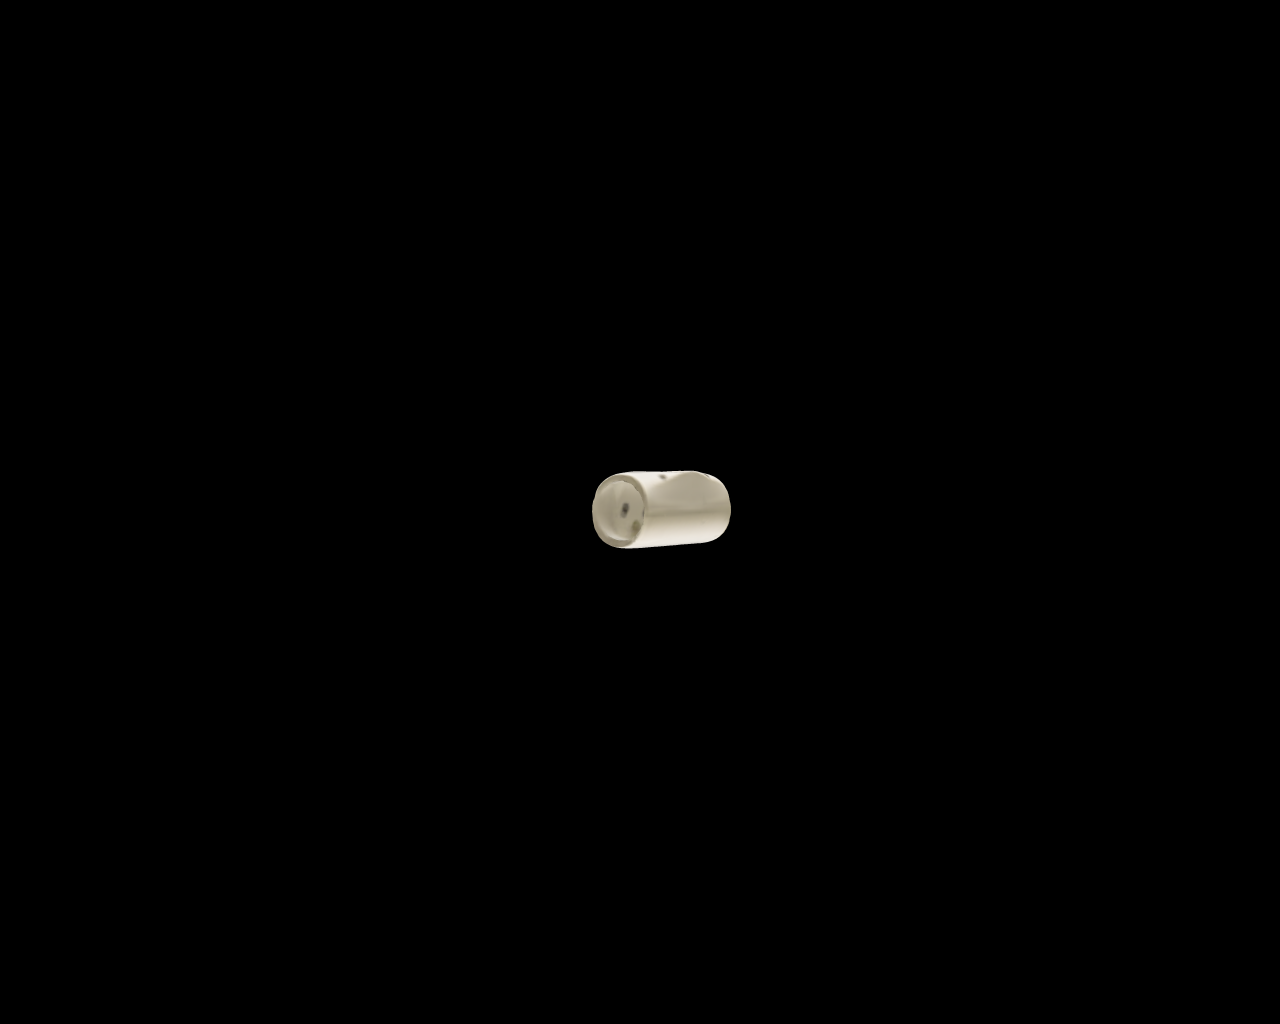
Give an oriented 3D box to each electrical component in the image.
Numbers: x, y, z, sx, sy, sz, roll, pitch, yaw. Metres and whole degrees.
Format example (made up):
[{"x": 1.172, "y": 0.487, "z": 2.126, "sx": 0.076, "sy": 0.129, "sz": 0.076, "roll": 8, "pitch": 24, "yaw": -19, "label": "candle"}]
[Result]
[{"x": 0.001, "y": -0.003, "z": 0.650, "sx": 0.079, "sy": 0.043, "sz": 0.077, "roll": 2, "pitch": 3, "yaw": 43, "label": "electrical component"}]
